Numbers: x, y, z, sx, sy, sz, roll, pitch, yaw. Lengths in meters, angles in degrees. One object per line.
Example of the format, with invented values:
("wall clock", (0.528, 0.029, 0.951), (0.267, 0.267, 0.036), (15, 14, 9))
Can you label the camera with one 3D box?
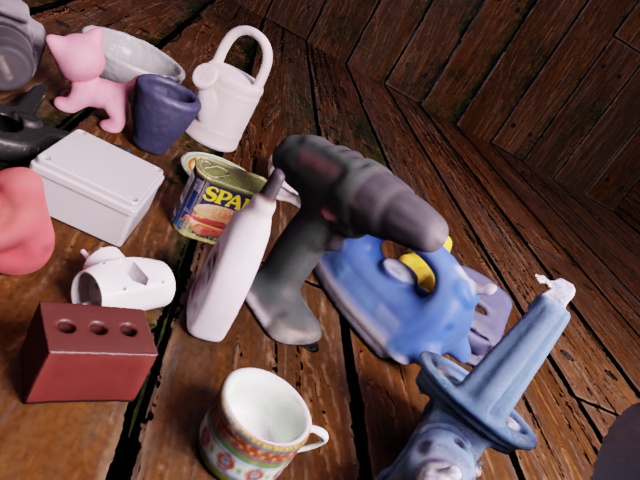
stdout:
("camera", (-0.421, -0.258, 0.727), (0.144, 0.100, 0.136), (11, 31, -39))

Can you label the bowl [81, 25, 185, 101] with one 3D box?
("bowl", (-0.308, -0.271, 0.921), (0.168, 0.074, 0.167), (26, 24, -12))

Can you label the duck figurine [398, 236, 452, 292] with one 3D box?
("duck figurine", (0.171, 0.028, 0.892), (0.077, 0.086, 0.104), (31, 23, -1))

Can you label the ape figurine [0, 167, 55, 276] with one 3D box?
("ape figurine", (-0.252, -0.020, 0.468), (0.076, 0.092, 0.077), (25, 24, -13))

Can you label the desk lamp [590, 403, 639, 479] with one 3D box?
("desk lamp", (0.267, 0.246, 0.414), (0.203, 0.213, 0.118), (32, 23, 3))

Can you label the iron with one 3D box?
("iron", (0.092, 0.037, 0.709), (0.119, 0.141, 0.257), (0, 38, -50))

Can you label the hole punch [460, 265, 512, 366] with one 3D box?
("hole punch", (0.201, 0.101, 0.777), (0.108, 0.091, 0.101), (32, 23, 2))

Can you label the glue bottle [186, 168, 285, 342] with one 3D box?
("glue bottle", (-0.074, 0.008, 0.525), (0.037, 0.173, 0.078), (20, 26, -25))

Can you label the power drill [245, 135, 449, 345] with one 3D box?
("power drill", (0.005, 0.002, 0.588), (0.076, 0.208, 0.229), (6, 34, -45))

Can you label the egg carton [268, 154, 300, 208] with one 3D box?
("egg carton", (-0.014, -0.089, 0.920), (0.151, 0.069, 0.107), (22, 25, -20))

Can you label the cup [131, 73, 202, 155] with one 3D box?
("cup", (-0.226, -0.176, 0.806), (0.092, 0.095, 0.117), (19, 26, -26))

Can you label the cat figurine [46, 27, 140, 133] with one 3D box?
("cat figurine", (-0.307, -0.225, 0.777), (0.128, 0.117, 0.067), (23, 25, -19))

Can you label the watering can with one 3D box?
("watering can", (-0.144, -0.247, 0.920), (0.101, 0.194, 0.173), (27, 24, -9))

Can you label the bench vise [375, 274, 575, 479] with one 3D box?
("bench vise", (0.140, 0.139, 0.465), (0.121, 0.219, 0.207), (30, 23, -3))
